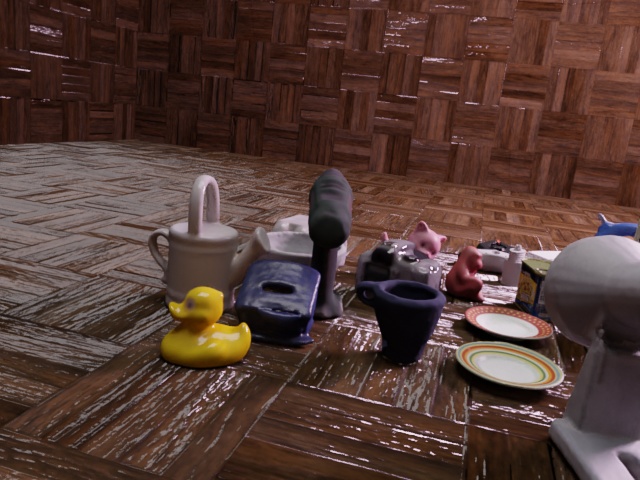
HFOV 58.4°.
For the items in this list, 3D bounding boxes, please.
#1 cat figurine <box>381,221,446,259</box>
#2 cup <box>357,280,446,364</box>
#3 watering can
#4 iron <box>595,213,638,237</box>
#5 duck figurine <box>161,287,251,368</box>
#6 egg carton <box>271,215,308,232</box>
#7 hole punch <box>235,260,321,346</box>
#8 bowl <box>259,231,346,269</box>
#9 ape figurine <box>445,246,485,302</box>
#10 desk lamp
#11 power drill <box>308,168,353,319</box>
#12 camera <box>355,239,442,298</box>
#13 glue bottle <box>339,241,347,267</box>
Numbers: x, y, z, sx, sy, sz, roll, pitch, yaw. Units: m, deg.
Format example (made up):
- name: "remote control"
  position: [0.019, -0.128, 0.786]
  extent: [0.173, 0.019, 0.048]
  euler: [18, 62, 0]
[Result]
- name: "cat figurine"
  position: [0.175, 0.017, 1.100]
  extent: [0.127, 0.118, 0.067]
  euler: [8, 13, 9]
- name: "cup"
  position: [0.097, 0.105, 0.737]
  extent: [0.117, 0.095, 0.092]
  euler: [13, 15, 25]
- name: "watering can"
  position: [-0.161, 0.003, 0.831]
  extent: [0.173, 0.194, 0.100]
  euler: [3, 14, -14]
- name: "iron"
  position: [0.690, 0.035, 1.214]
  extent: [0.119, 0.141, 0.257]
  euler: [-7, 19, -44]
- name: "duck figurine"
  position: [-0.133, 0.098, 0.677]
  extent: [0.105, 0.086, 0.077]
  euler: [4, 13, -10]
- name: "egg carton"
  position: [-0.034, -0.009, 1.217]
  extent: [0.107, 0.069, 0.151]
  euler: [12, 14, 23]
- name: "hole punch"
  position: [-0.054, 0.082, 0.771]
  extent: [0.108, 0.091, 0.101]
  euler: [7, 13, 5]
- name: "bowl"
  position: [-0.040, 0.038, 1.001]
  extent: [0.167, 0.075, 0.167]
  euler: [6, 13, -1]
- name: "ape figurine"
  position: [0.267, 0.057, 1.029]
  extent: [0.076, 0.092, 0.078]
  euler: [12, 14, 22]
- name: "desk lamp"
  position: [0.296, 0.110, 0.549]
  extent: [0.118, 0.213, 0.203]
  euler: [6, 13, -2]
- name: "power drill"
  position: [0.008, 0.003, 0.880]
  extent: [0.075, 0.208, 0.229]
  euler: [6, 13, -2]
- name: "camera"
  position: [0.153, 0.051, 0.982]
  extent: [0.142, 0.101, 0.137]
  euler: [16, 16, 36]
- name: "glue bottle"
  position: [0.020, -0.032, 1.115]
  extent: [0.078, 0.173, 0.037]
  euler: [-2, 16, -33]
